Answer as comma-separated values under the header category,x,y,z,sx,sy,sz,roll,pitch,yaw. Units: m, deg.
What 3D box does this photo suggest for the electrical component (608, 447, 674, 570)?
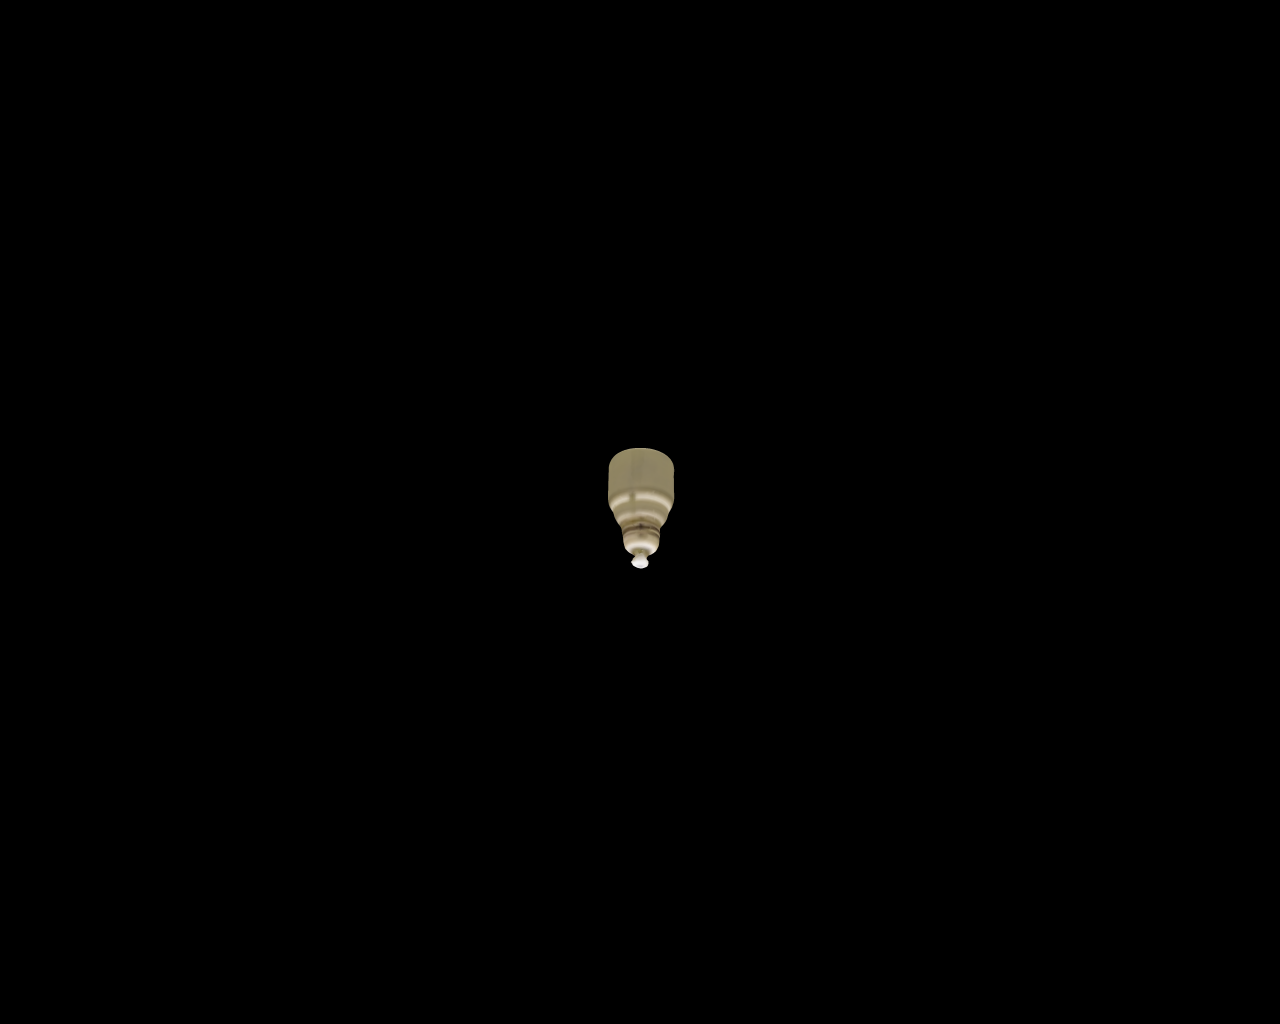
category,x,y,z,sx,sy,sz,roll,pitch,yaw
electrical component,0.001,-0.003,0.650,0.040,0.078,0.040,0,-28,0
